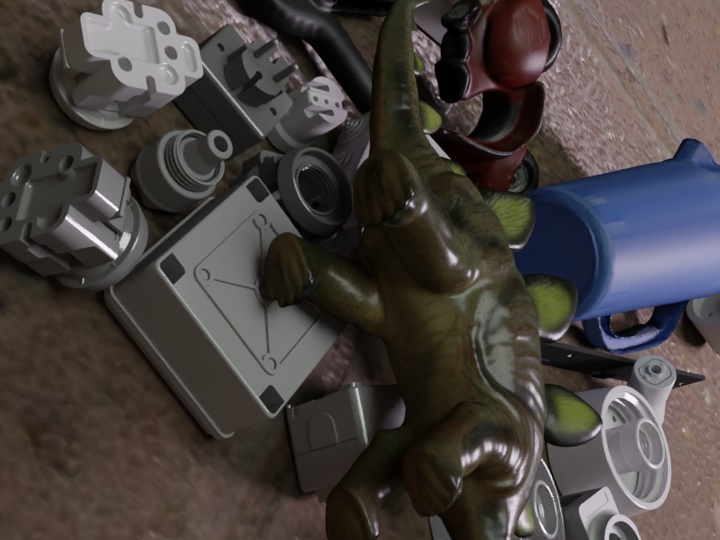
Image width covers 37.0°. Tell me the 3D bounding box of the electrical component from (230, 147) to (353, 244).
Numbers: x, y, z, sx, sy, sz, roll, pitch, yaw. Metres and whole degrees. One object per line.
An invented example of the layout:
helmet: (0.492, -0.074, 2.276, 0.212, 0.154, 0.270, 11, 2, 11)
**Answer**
electrical component: (-0.042, -0.043, 0.676, 0.058, 0.057, 0.078, 10, 64, -45)

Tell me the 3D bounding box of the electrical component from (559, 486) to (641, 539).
electrical component: (0.171, 0.211, 0.787, 0.050, 0.056, 0.089, -17, 84, -50)

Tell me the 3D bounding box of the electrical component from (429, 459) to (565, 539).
electrical component: (0.099, 0.170, 0.740, 0.099, 0.064, 0.099, 40, 41, -47)

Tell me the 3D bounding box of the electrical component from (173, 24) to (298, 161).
electrical component: (-0.070, -0.117, 0.666, 0.065, 0.077, 0.047, 50, 42, -18)

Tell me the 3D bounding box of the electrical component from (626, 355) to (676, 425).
electrical component: (0.240, 0.102, 0.900, 0.044, 0.065, 0.044, 1, 49, -2)

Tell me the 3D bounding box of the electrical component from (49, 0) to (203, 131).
electrical component: (-0.138, -0.113, 0.605, 0.078, 0.057, 0.058, 3, 69, -47)

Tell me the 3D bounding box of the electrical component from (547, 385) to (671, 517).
electrical component: (0.205, 0.143, 0.853, 0.108, 0.060, 0.108, 24, 55, -39)

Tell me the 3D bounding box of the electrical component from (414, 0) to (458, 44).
electrical component: (0.082, -0.248, 0.914, 0.109, 0.056, 0.108, 32, 50, -34)

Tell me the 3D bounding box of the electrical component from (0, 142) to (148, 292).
electrical component: (-0.145, -0.024, 0.545, 0.057, 0.078, 0.058, 47, 39, -49)

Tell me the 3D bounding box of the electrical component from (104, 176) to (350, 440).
electrical component: (-0.071, 0.020, 0.614, 0.108, 0.056, 0.108, 55, 40, -13)

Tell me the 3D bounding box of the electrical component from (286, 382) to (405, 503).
electrical component: (0.012, 0.104, 0.659, 0.096, 0.062, 0.061, 4, 69, -47)

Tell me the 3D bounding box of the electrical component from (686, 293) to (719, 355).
electrical component: (0.389, 0.043, 1.073, 0.060, 0.108, 0.108, 55, 41, -22)

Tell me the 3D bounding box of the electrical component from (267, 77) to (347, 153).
electrical component: (-0.037, -0.104, 0.720, 0.040, 0.046, 0.040, 24, 55, -39)

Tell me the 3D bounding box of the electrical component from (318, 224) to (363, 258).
electrical component: (0.000, 0.000, 0.701, 0.078, 0.057, 0.058, -21, 87, -50)

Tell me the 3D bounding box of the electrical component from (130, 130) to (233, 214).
electrical component: (-0.099, -0.060, 0.618, 0.043, 0.062, 0.043, 23, 56, -39)

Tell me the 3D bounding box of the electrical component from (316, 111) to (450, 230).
electrical component: (0.021, -0.059, 0.759, 0.100, 0.048, 0.099, 45, 44, -23)
